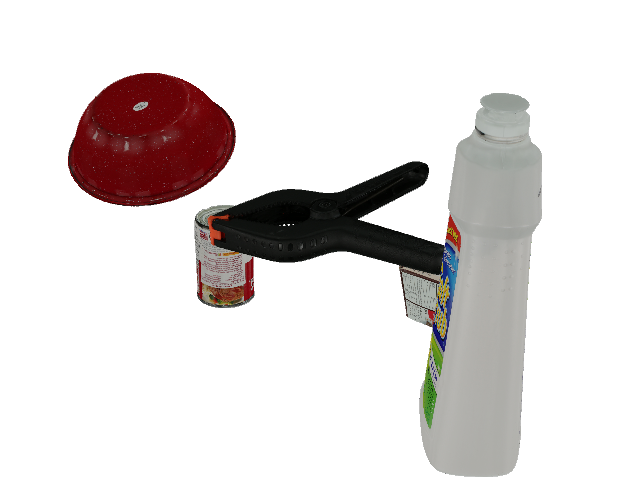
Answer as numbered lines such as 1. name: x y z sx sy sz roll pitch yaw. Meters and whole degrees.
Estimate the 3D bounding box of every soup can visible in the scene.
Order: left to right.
1. soup can: -0.111 0.018 1.240 0.068 0.102 0.068 0 25 0

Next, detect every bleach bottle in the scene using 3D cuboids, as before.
1. bleach bottle: 0.104 0.025 0.677 0.068 0.251 0.102 2 30 2

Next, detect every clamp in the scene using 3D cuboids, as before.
1. clamp: 0.009 -0.021 0.931 0.210 0.036 0.164 -1 31 5

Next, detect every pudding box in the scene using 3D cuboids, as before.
1. pudding box: 0.142 0.061 1.123 0.114 0.039 0.090 19 -35 24

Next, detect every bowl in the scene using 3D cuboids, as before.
1. bowl: -0.162 -0.107 0.995 0.162 0.162 0.055 0 -42 7
